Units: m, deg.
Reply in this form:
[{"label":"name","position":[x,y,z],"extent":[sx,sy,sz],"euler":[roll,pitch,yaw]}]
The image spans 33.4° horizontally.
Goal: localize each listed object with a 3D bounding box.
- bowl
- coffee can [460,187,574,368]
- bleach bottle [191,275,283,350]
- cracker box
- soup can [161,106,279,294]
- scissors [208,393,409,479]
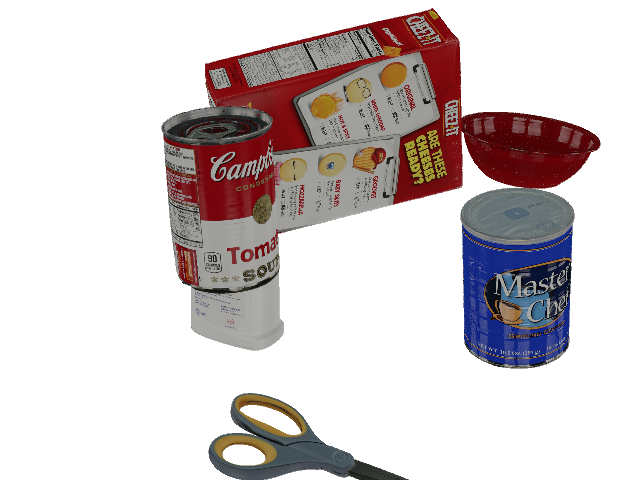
[{"label":"bowl","position":[0.234,-0.100,1.221],"extent":[0.162,0.055,0.162],"euler":[5,22,-2]},{"label":"coffee can","position":[0.185,0.035,1.009],"extent":[0.103,0.140,0.103],"euler":[-4,28,2]},{"label":"bleach bottle","position":[-0.086,-0.016,1.118],"extent":[0.103,0.251,0.068],"euler":[13,23,25]},{"label":"cracker box","position":[0.015,-0.102,0.953],"extent":[0.213,0.164,0.072],"euler":[-15,43,-7]},{"label":"soup can","position":[-0.061,-0.026,0.671],"extent":[0.068,0.102,0.068],"euler":[-2,23,1]},{"label":"scissors","position":[-0.002,0.179,0.825],"extent":[0.202,0.016,0.096],"euler":[27,40,30]}]
